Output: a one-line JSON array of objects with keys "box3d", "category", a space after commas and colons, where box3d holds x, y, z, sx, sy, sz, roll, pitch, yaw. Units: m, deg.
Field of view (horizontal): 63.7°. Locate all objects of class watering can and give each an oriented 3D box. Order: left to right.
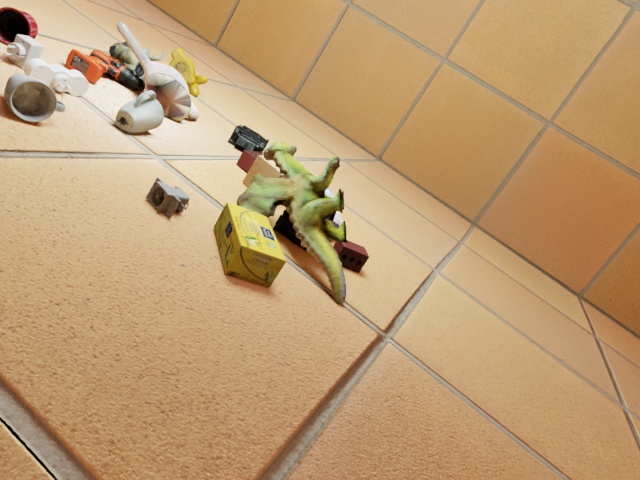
[{"box3d": [-0.481, -0.484, 1.531, 0.342, 0.103, 0.229, 48, 8, -32], "category": "watering can"}]

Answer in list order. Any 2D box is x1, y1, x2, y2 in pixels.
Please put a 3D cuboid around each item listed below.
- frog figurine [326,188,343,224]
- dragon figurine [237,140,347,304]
[{"box3d": [0.004, -0.067, 1.324, 0.158, 0.120, 0.140, 37, 49, -13], "category": "frog figurine"}, {"box3d": [-0.062, -0.059, 1.134, 0.243, 0.120, 0.419, -1, 62, 2], "category": "dragon figurine"}]
